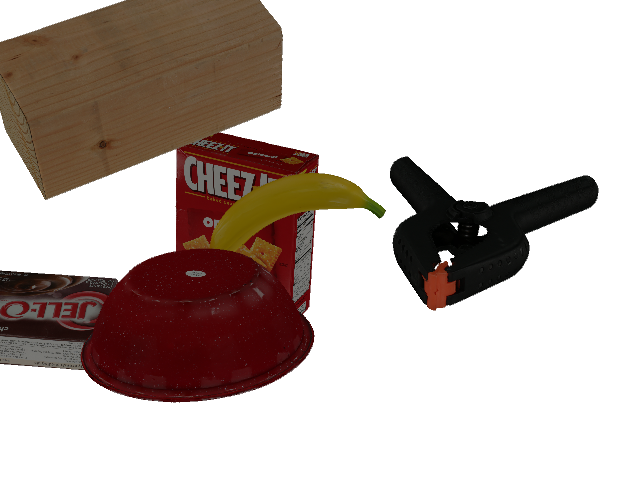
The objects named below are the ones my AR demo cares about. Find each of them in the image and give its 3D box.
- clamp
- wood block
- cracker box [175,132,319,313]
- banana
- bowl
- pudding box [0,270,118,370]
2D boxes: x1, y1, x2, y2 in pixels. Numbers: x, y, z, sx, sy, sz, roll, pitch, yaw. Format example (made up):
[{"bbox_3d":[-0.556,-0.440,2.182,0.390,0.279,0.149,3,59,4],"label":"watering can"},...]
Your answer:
[{"bbox_3d":[0.100,-0.012,0.780,0.165,0.036,0.209,10,28,24],"label":"clamp"},{"bbox_3d":[-0.140,-0.125,0.832,0.205,0.090,0.091,-24,-33,-20],"label":"wood block"},{"bbox_3d":[-0.094,-0.014,1.314,0.164,0.214,0.072,14,29,19],"label":"cracker box"},{"bbox_3d":[-0.038,-0.028,1.058,0.198,0.069,0.037,-13,21,25],"label":"banana"},{"bbox_3d":[-0.085,0.047,0.732,0.162,0.055,0.162,-2,22,1],"label":"bowl"},{"bbox_3d":[-0.235,0.067,0.911,0.113,0.039,0.090,2,32,2],"label":"pudding box"}]
